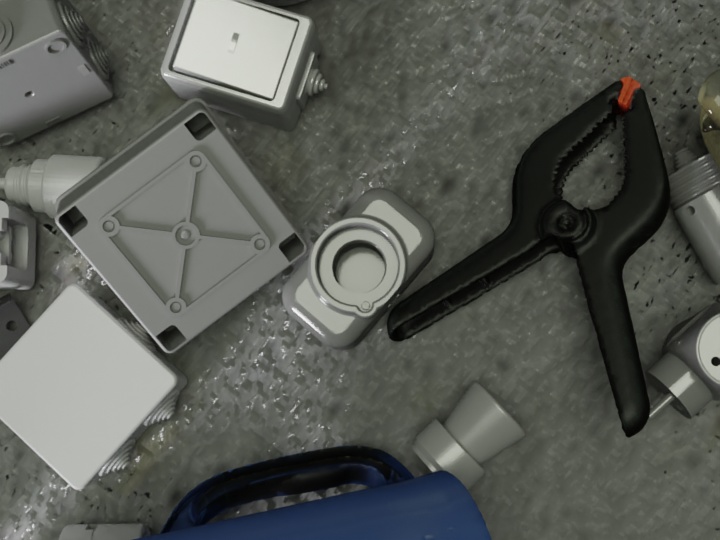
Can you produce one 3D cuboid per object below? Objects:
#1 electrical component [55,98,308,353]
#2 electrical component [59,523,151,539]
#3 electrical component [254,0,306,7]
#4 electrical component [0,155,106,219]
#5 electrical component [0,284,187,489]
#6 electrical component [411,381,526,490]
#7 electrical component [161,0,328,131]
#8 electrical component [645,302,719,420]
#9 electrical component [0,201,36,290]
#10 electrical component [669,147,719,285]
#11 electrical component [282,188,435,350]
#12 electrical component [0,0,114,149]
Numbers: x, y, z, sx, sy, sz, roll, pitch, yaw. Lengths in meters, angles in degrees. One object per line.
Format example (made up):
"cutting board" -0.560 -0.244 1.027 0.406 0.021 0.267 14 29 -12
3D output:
"electrical component" -0.105 -0.027 0.638 0.109 0.056 0.108 -37 109 -1
"electrical component" -0.150 0.178 0.639 0.047 0.055 0.055 -5 84 -1
"electrical component" -0.054 -0.218 0.673 0.108 0.060 0.108 0 84 3
"electrical component" -0.191 -0.052 0.672 0.078 0.040 0.040 3 84 4
"electrical component" -0.166 0.070 0.653 0.100 0.048 0.099 41 87 6
"electrical component" 0.064 0.100 0.640 0.055 0.045 0.045 -43 83 -1
"electrical component" -0.066 -0.129 0.664 0.096 0.061 0.061 17 85 5
"electrical component" 0.193 0.059 0.621 0.079 0.077 0.043 -42 84 -2
"electrical component" -0.251 -0.013 0.664 0.089 0.055 0.050 -1 84 3
"electrical component" 0.213 -0.037 0.648 0.043 0.043 0.081 -28 83 0
"electrical component" 0.000 0.000 0.647 0.054 0.059 0.095 40 87 6
"electrical component" -0.207 -0.125 0.653 0.100 0.099 0.048 -25 70 0
